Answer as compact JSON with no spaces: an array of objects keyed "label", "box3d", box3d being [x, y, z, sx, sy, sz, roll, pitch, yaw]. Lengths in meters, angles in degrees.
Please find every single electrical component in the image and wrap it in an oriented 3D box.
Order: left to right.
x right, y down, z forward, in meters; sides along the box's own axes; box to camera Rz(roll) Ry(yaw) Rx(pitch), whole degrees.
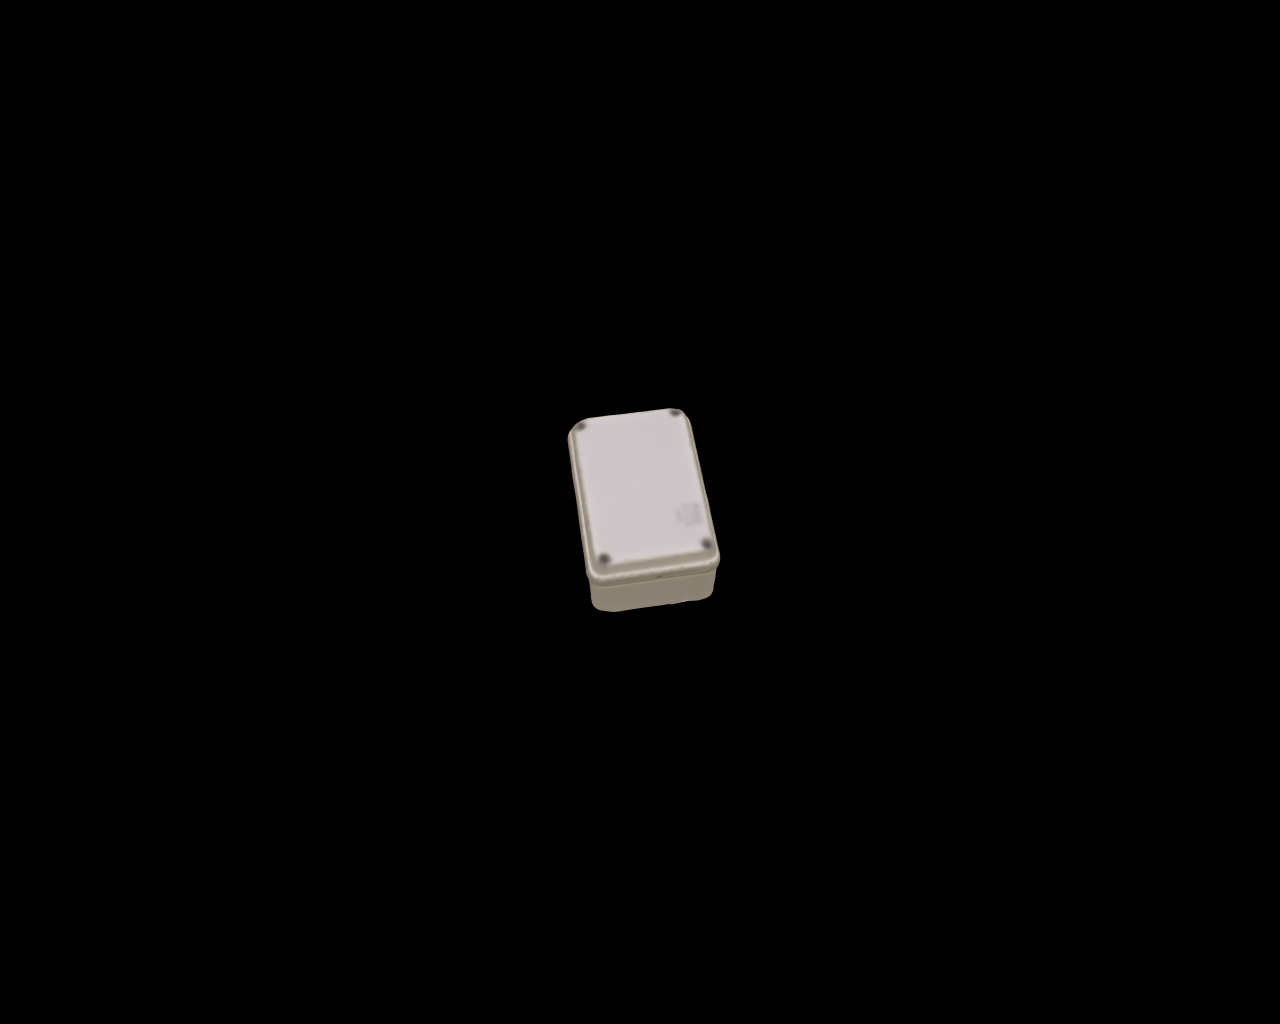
[{"label":"electrical component","box3d":[0.001,-0.003,0.650,0.078,0.113,0.057,-7,-32,-5]}]
